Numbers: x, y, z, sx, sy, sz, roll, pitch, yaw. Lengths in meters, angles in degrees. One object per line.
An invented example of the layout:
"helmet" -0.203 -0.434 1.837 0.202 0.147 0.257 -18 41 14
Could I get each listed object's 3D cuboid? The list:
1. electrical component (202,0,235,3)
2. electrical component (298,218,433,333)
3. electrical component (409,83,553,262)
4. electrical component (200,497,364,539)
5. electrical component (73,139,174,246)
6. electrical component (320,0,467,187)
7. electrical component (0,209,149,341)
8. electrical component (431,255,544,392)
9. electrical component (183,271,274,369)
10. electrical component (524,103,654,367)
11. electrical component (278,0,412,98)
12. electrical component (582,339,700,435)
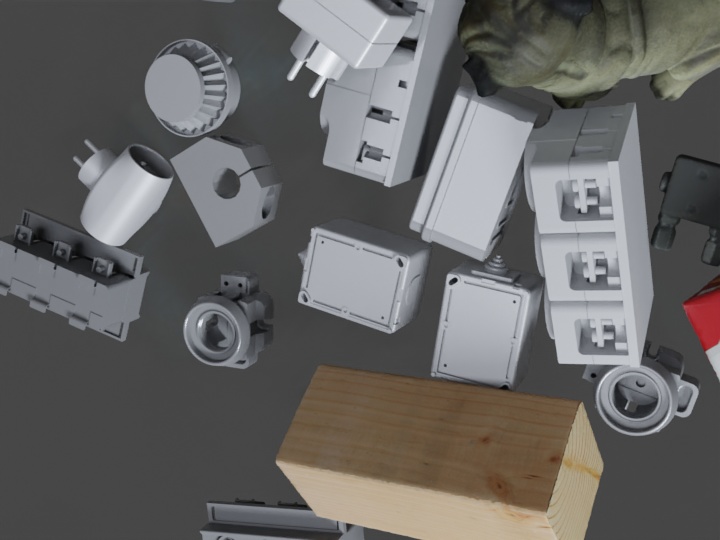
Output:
"electrical component" -0.115 -0.243 0.812 0.058 0.057 0.078 11 105 19
"electrical component" 0.000 0.000 0.814 0.096 0.061 0.061 18 108 21
"electrical component" 0.085 -0.072 0.757 0.057 0.078 0.113 23 109 13
"electrical component" -0.061 0.227 0.887 0.121 0.063 0.078 -1 101 22
"electrical component" -0.205 -0.074 0.891 0.079 0.044 0.077 44 113 8
"electrical component" 0.032 -0.161 0.743 0.060 0.105 0.186 19 107 17
"electrical component" -0.252 0.006 0.916 0.121 0.063 0.078 21 108 16
"electrical component" 0.095 0.034 0.784 0.062 0.061 0.096 13 106 19
"electrical component" -0.106 0.045 0.870 0.058 0.057 0.078 7 104 20
"electrical component" 0.152 -0.022 0.710 0.062 0.089 0.150 -1 121 22
"electrical component" -0.019 -0.146 0.681 0.066 0.047 0.076 39 112 10
"electrical component" 0.196 0.083 0.757 0.078 0.057 0.058 21 108 17
